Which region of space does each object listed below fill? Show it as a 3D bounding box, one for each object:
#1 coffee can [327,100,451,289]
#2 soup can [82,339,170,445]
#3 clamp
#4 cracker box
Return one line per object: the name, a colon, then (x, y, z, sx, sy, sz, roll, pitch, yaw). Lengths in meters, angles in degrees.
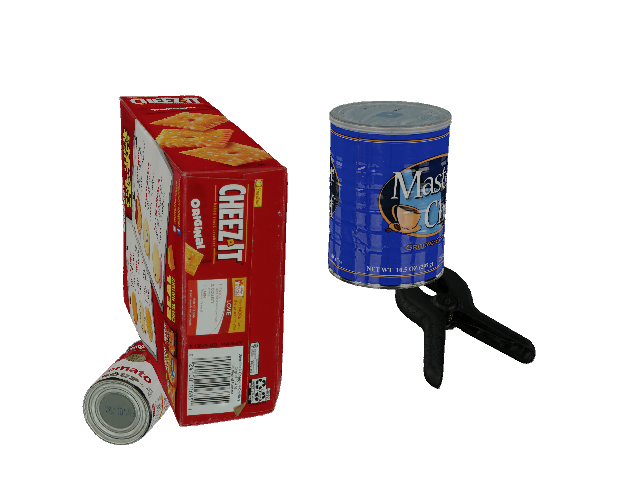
coffee can: (0.058, -0.041, 0.918, 0.103, 0.140, 0.103, 0, 19, 0)
soup can: (-0.175, 0.142, 1.010, 0.068, 0.068, 0.102, 0, 16, 12)
clamp: (0.136, 0.075, 1.073, 0.120, 0.039, 0.171, -1, 44, -21)
cracker box: (-0.085, 0.002, 0.723, 0.072, 0.164, 0.214, -4, 20, -19)
